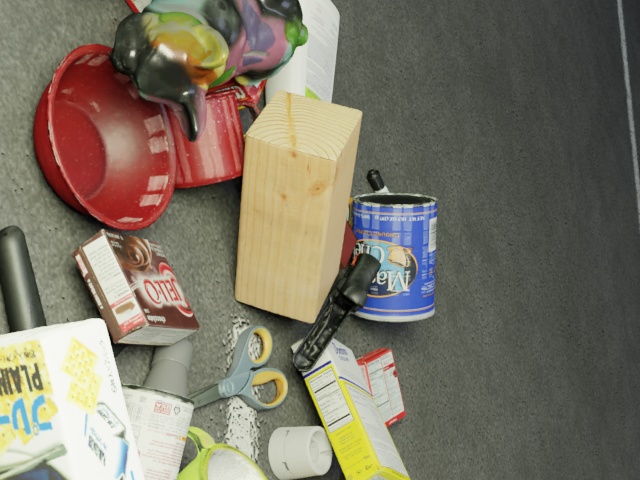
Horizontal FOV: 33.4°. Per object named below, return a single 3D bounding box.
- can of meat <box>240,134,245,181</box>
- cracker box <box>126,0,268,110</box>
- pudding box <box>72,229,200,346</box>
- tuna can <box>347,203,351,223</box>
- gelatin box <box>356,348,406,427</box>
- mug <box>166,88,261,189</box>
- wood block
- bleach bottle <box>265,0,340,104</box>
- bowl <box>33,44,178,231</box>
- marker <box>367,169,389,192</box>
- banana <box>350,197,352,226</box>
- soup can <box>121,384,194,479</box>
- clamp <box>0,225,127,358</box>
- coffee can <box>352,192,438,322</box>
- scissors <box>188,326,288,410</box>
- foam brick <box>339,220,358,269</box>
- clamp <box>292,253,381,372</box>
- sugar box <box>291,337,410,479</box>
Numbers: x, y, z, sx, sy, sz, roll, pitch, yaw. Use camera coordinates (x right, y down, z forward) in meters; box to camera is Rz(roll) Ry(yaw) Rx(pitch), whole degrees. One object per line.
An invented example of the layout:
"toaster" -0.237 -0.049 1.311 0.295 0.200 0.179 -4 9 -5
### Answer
"can of meat" -0.038 -0.077 1.136 0.057 0.102 0.084 -45 120 -58
"cracker box" -0.118 -0.260 1.093 0.213 0.072 0.164 56 37 -35
"pudding box" -0.154 0.043 0.904 0.090 0.039 0.113 61 13 13
"tuna can" 0.002 -0.041 1.259 0.086 0.034 0.086 29 56 -54
"gelatin box" 0.068 0.183 1.297 0.073 0.030 0.089 -15 93 -59
"mug" -0.105 -0.100 1.031 0.117 0.093 0.081 -19 102 -34
"wood block" -0.024 -0.030 1.057 0.090 0.090 0.206 -61 163 -48
"bleach bottle" -0.027 -0.169 1.229 0.102 0.068 0.251 33 55 -50
"bowl" -0.193 -0.082 0.914 0.161 0.055 0.162 29 55 -53
"marker" 0.093 -0.045 1.434 0.121 0.020 0.020 61 34 -28
"banana" 0.083 0.015 1.383 0.197 0.037 0.069 40 30 -50
"soup can" -0.146 0.174 0.869 0.068 0.069 0.102 32 65 -52
"clamp" -0.216 0.102 0.827 0.164 0.036 0.210 50 36 -38
"coffee can" 0.089 0.019 1.284 0.102 0.103 0.140 -18 112 -60
"scissors" -0.092 0.127 1.054 0.201 0.016 0.096 17 64 -57
"foam brick" -0.008 0.001 1.183 0.053 0.078 0.051 59 38 -30
"clamp" 0.022 0.069 1.133 0.039 0.120 0.171 43 22 -2
"sugar box" 0.033 0.189 1.149 0.093 0.048 0.176 40 19 -56
